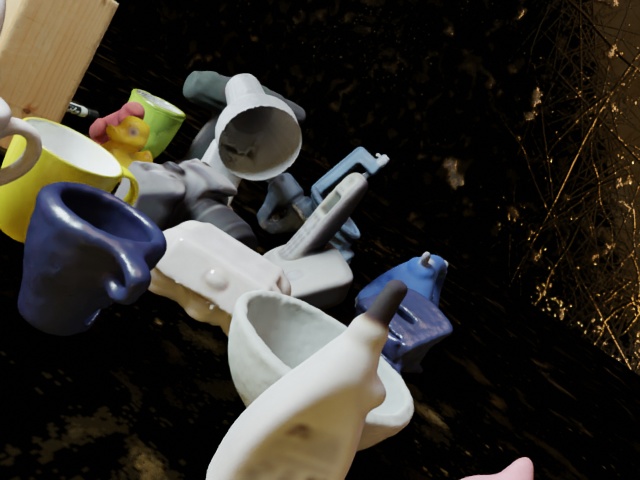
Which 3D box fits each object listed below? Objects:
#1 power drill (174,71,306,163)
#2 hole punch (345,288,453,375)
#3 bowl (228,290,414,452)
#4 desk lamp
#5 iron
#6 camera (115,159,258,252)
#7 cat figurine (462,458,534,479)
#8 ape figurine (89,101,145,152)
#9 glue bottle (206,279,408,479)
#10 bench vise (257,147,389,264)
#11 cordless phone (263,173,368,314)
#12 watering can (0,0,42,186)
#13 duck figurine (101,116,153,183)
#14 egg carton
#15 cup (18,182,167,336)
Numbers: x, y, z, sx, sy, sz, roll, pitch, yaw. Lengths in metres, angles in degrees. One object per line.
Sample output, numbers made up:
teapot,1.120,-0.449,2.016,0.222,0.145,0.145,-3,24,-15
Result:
power drill,-0.160,-0.195,1.039,0.230,0.208,0.075,23,14,-38
hole punch,0.104,0.114,0.748,0.108,0.091,0.101,41,14,37
bowl,-0.012,0.118,0.468,0.167,0.074,0.167,31,11,-7
desk lamp,-0.135,-0.139,0.860,0.118,0.213,0.202,24,14,-36
iron,0.158,0.079,0.913,0.118,0.141,0.259,37,12,20
camera,-0.142,-0.029,0.666,0.136,0.101,0.144,38,13,26
cat figurine,0.114,0.196,0.368,0.128,0.117,0.067,25,13,-32
ape figurine,-0.294,-0.166,0.854,0.078,0.092,0.076,29,12,-16
glue bottle,0.003,0.097,0.347,0.078,0.173,0.037,28,12,-21
bench vise,0.005,-0.081,0.974,0.208,0.219,0.121,31,11,-9
cordless phone,0.007,0.003,0.718,0.094,0.185,0.147,27,13,-26
watering can,-0.262,-0.090,0.364,0.100,0.194,0.173,35,12,14
duck figurine,-0.264,-0.128,0.792,0.077,0.086,0.105,37,12,19
egg carton,-0.100,0.040,0.569,0.150,0.069,0.107,32,11,-2
cup,-0.161,0.027,0.397,0.092,0.095,0.117,19,18,-50
